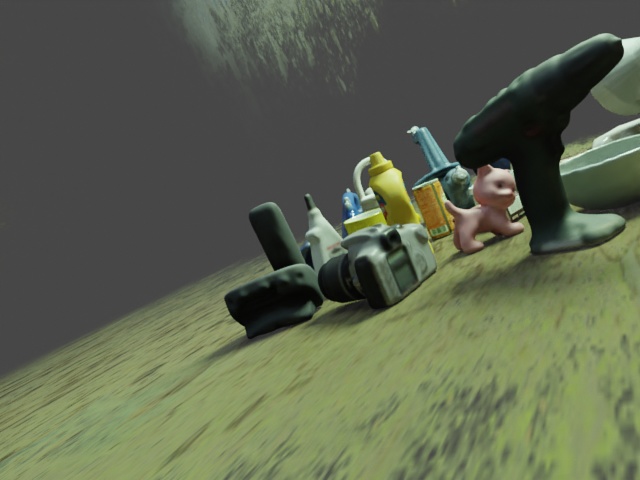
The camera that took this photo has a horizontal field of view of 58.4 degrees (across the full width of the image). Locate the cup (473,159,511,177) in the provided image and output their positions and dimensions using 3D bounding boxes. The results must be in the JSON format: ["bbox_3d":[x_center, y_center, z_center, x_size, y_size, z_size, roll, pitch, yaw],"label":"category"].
[{"bbox_3d":[0.417,-0.162,1.360,0.091,0.095,0.118,-19,6,34],"label":"cup"}]

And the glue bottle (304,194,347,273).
[{"bbox_3d":[0.009,0.003,0.967,0.037,0.173,0.078,-17,8,46],"label":"glue bottle"}]

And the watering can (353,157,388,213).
[{"bbox_3d":[0.132,-0.085,1.242,0.101,0.194,0.172,-25,6,-26],"label":"watering can"}]

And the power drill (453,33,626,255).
[{"bbox_3d":[0.267,-0.096,0.662,0.076,0.208,0.229,-26,6,-35],"label":"power drill"}]

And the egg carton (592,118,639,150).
[{"bbox_3d":[0.541,-0.165,0.983,0.151,0.069,0.107,-26,6,-35],"label":"egg carton"}]

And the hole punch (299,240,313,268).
[{"bbox_3d":[-0.033,0.046,1.184,0.101,0.091,0.109,-21,5,17],"label":"hole punch"}]

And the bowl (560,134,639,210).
[{"bbox_3d":[0.390,-0.084,0.759,0.167,0.075,0.167,-23,5,2],"label":"bowl"}]

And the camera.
[{"bbox_3d":[0.070,0.032,0.808,0.136,0.101,0.143,-18,7,42],"label":"camera"}]

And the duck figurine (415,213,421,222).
[{"bbox_3d":[0.200,-0.071,1.421,0.077,0.086,0.105,-20,6,26],"label":"duck figurine"}]

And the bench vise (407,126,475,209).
[{"bbox_3d":[0.275,-0.161,1.264,0.122,0.220,0.207,-25,6,-25],"label":"bench vise"}]

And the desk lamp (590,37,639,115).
[{"bbox_3d":[0.532,-0.230,0.873,0.118,0.213,0.203,-24,5,-14],"label":"desk lamp"}]

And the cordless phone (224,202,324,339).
[{"bbox_3d":[-0.088,0.045,0.886,0.147,0.185,0.094,-22,5,6],"label":"cordless phone"}]

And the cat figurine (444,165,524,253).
[{"bbox_3d":[0.247,-0.057,0.861,0.128,0.118,0.067,-23,5,-6],"label":"cat figurine"}]

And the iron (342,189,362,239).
[{"bbox_3d":[0.093,-0.066,1.525,0.118,0.141,0.258,-22,5,8],"label":"iron"}]
